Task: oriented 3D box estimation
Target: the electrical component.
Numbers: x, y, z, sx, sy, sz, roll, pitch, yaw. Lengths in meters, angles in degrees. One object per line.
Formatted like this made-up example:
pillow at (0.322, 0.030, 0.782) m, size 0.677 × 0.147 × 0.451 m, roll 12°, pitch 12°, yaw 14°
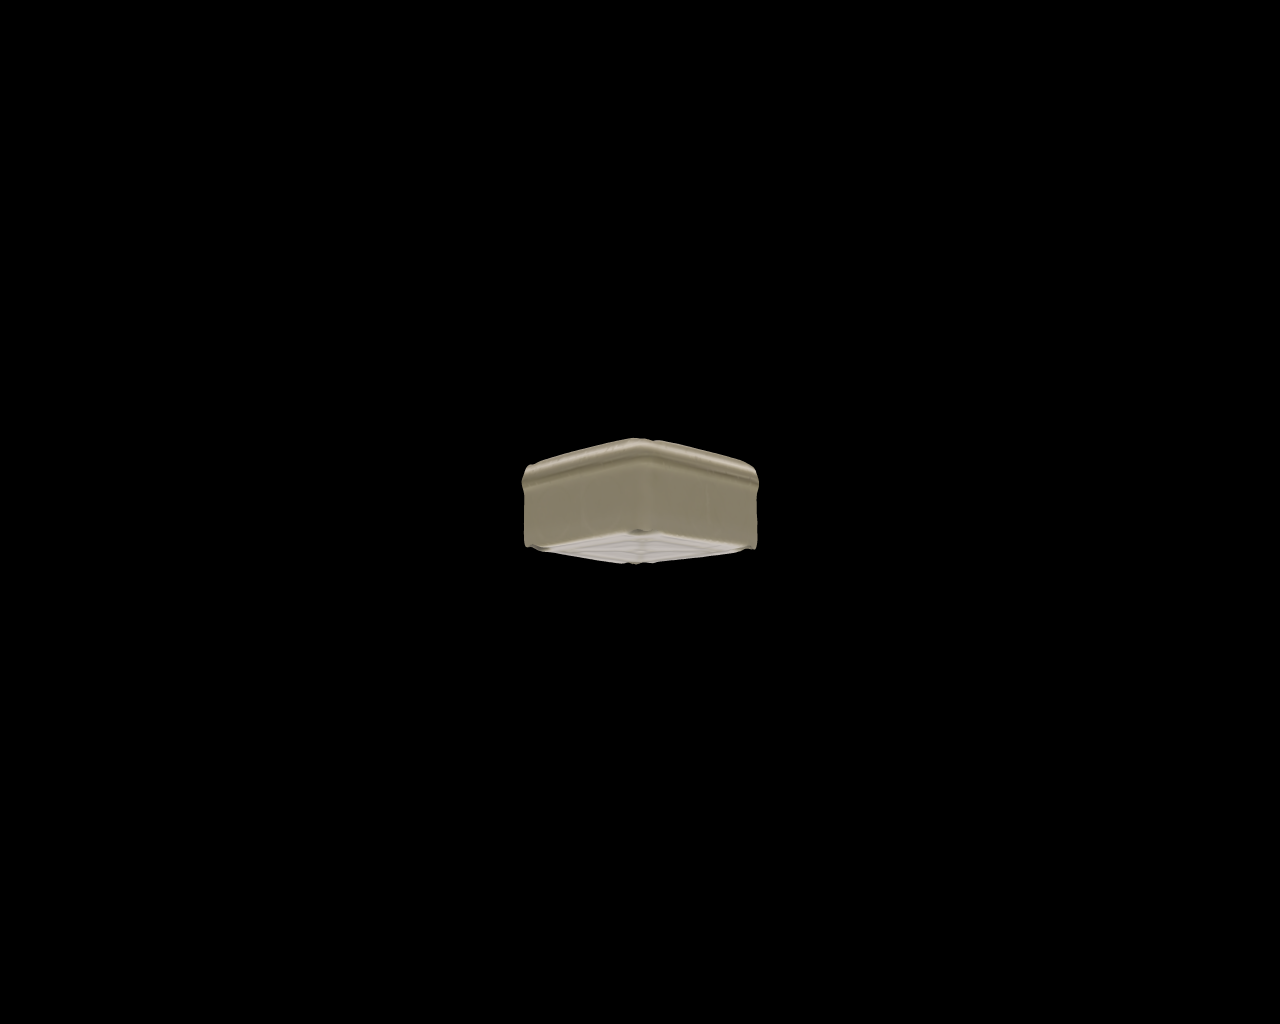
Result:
electrical component at (0.001, -0.003, 0.650) m, size 0.108 × 0.056 × 0.109 m, roll -10°, pitch -14°, yaw 42°
